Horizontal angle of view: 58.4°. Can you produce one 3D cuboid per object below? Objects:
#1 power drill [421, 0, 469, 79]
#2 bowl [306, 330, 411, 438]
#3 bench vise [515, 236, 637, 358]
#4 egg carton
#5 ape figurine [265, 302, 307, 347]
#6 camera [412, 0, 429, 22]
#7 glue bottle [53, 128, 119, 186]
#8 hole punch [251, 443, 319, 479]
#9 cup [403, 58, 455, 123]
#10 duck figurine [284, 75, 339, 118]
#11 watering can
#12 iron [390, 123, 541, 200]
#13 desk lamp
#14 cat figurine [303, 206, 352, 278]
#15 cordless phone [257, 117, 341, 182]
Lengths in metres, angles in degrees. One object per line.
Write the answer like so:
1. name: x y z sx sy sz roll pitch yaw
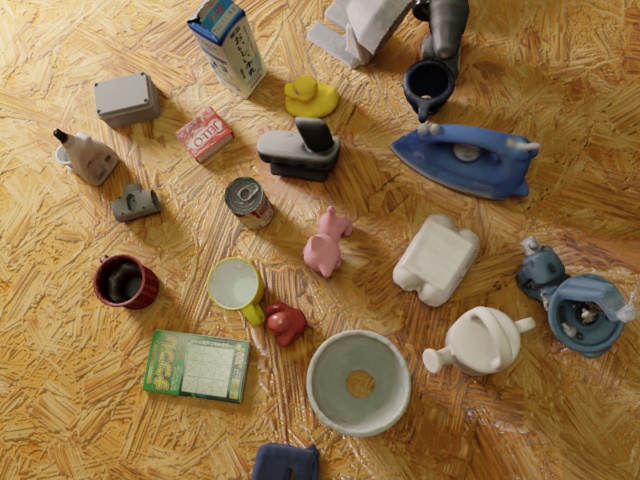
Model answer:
1. power drill: 0.221 -0.372 1.008 0.075 0.208 0.230 4 76 7
2. bowl: 0.064 0.233 0.934 0.167 0.075 0.167 -1 75 6
3. bench vise: 0.377 0.086 0.865 0.207 0.220 0.121 37 82 14
4. egg carton: 0.200 0.034 0.975 0.107 0.069 0.150 31 80 13
5. ape figurine: -0.063 0.140 0.963 0.076 0.092 0.078 -4 75 5
6. camera: 0.199 -0.503 1.101 0.143 0.101 0.137 8 76 8
7. glue bottle: -0.431 -0.161 1.039 0.037 0.173 0.078 33 81 14
8. hole punch: -0.054 0.376 0.900 0.101 0.091 0.109 7 76 8
9. cup: 0.193 -0.254 1.039 0.091 0.095 0.118 8 76 8
10. duck figurine: -0.018 -0.276 1.071 0.104 0.086 0.077 -1 75 6
11. watering can: 0.245 0.158 0.873 0.173 0.194 0.100 -43 75 -6
12. iron: 0.246 -0.159 0.984 0.258 0.141 0.119 14 77 10
13. desk lamp: 0.066 -0.404 1.030 0.203 0.214 0.118 36 82 14
14. cat figurine: 0.009 0.003 0.978 0.067 0.118 0.128 13 77 9
15. cordless phone: -0.042 -0.179 0.997 0.147 0.185 0.094 4 76 7
